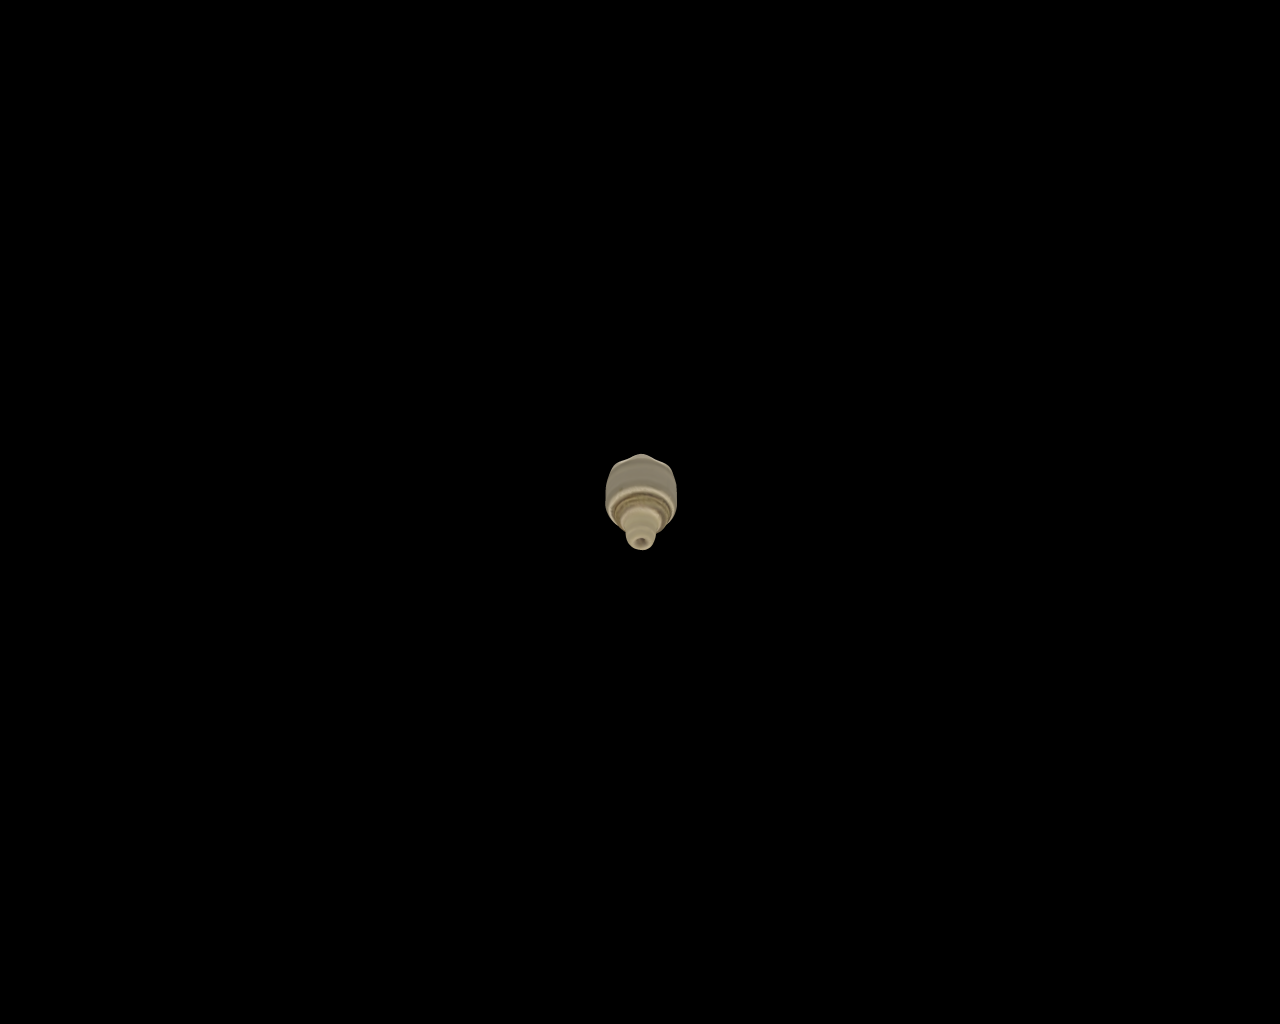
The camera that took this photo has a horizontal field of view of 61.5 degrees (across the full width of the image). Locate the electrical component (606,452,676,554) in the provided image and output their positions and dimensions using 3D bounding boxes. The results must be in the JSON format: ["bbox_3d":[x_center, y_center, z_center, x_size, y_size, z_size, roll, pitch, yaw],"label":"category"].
[{"bbox_3d":[0.001,-0.003,0.650,0.043,0.043,0.062,0,44,0],"label":"electrical component"}]
